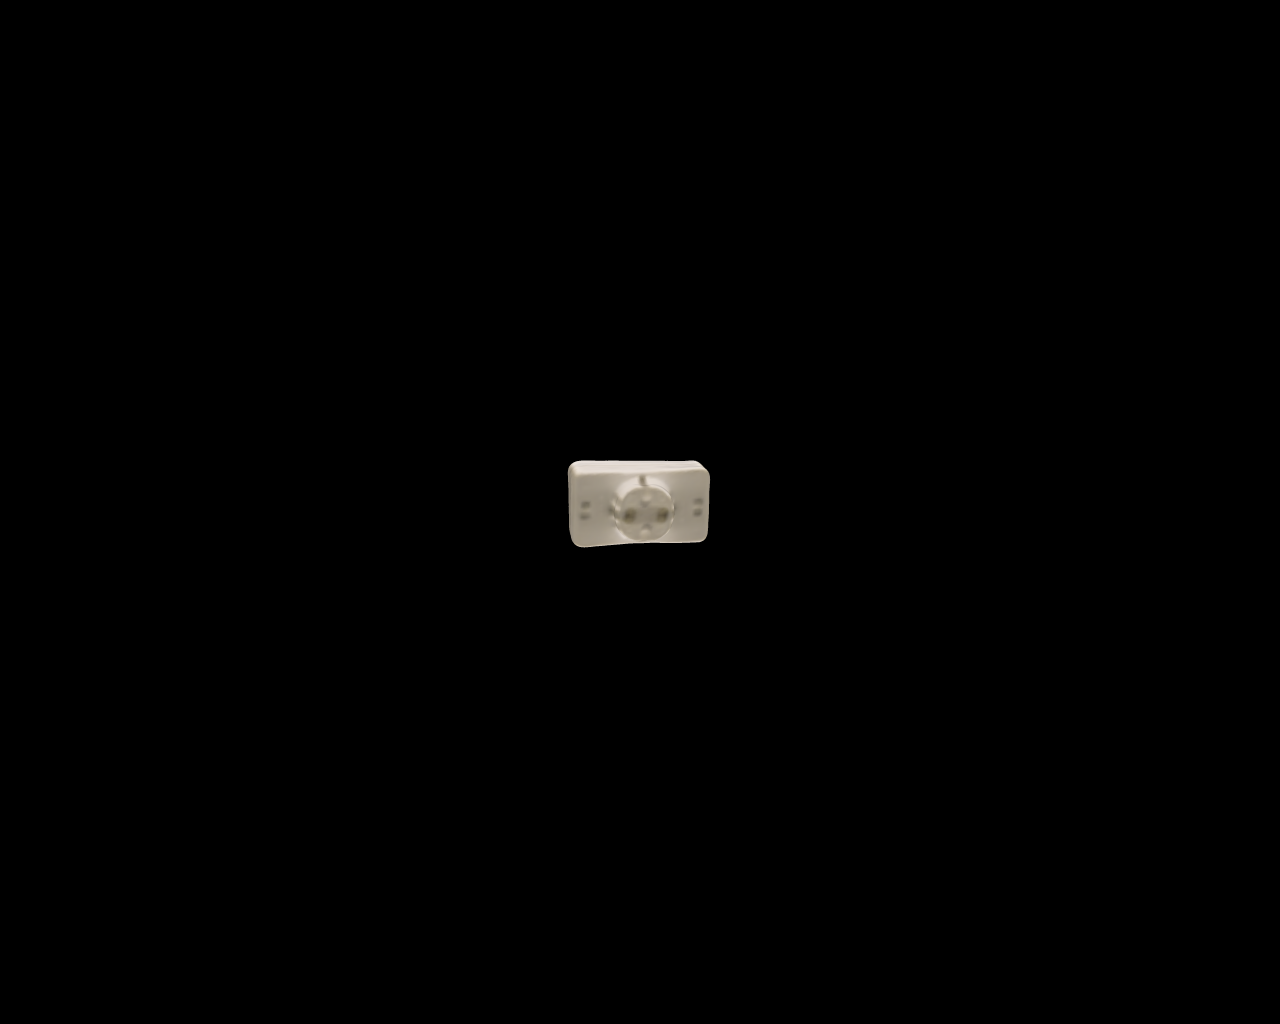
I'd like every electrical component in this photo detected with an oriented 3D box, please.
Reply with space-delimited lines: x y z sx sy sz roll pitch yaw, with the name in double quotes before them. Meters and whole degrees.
"electrical component" 0.001 -0.003 0.650 0.083 0.047 0.076 -1 12 -7
